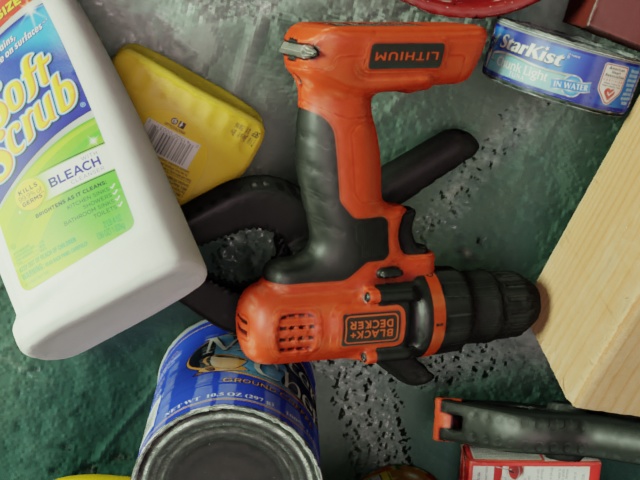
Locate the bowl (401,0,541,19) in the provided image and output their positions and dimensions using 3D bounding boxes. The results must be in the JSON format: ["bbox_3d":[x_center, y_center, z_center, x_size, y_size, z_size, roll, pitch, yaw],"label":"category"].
[{"bbox_3d":[0.080,-0.204,0.579,0.162,0.055,0.162,0,106,-1],"label":"bowl"}]

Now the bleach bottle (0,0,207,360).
[{"bbox_3d":[-0.155,-0.070,0.563,0.102,0.068,0.251,-29,76,3],"label":"bleach bottle"}]

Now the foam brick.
[{"bbox_3d":[0.186,-0.133,0.604,0.078,0.053,0.051,20,105,-7],"label":"foam brick"}]

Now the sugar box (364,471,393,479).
[{"bbox_3d":[-0.023,0.215,0.639,0.176,0.048,0.093,-20,93,0],"label":"sugar box"}]

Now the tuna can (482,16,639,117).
[{"bbox_3d":[0.135,-0.097,0.596,0.086,0.086,0.034,14,106,-6],"label":"tuna can"}]

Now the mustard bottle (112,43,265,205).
[{"bbox_3d":[-0.118,-0.011,0.629,0.096,0.058,0.192,28,103,-15],"label":"mustard bottle"}]

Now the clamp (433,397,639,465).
[{"bbox_3d":[0.160,0.119,0.668,0.172,0.120,0.039,6,81,18],"label":"clamp"}]

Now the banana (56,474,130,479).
[{"bbox_3d":[-0.091,0.169,0.679,0.197,0.069,0.037,7,93,-3],"label":"banana"}]

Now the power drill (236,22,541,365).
[{"bbox_3d":[0.046,-0.024,0.584,0.184,0.057,0.188,-4,103,-23],"label":"power drill"}]

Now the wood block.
[{"bbox_3d":[0.204,-0.007,0.585,0.090,0.091,0.206,9,125,-19],"label":"wood block"}]

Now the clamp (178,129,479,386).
[{"bbox_3d":[-0.004,0.001,0.623,0.209,0.036,0.165,9,103,-24],"label":"clamp"}]

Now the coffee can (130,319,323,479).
[{"bbox_3d":[-0.051,0.114,0.624,0.103,0.140,0.103,-1,106,-2],"label":"coffee can"}]

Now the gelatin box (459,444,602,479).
[{"bbox_3d":[0.136,0.171,0.704,0.089,0.030,0.073,1,108,-2],"label":"gelatin box"}]
